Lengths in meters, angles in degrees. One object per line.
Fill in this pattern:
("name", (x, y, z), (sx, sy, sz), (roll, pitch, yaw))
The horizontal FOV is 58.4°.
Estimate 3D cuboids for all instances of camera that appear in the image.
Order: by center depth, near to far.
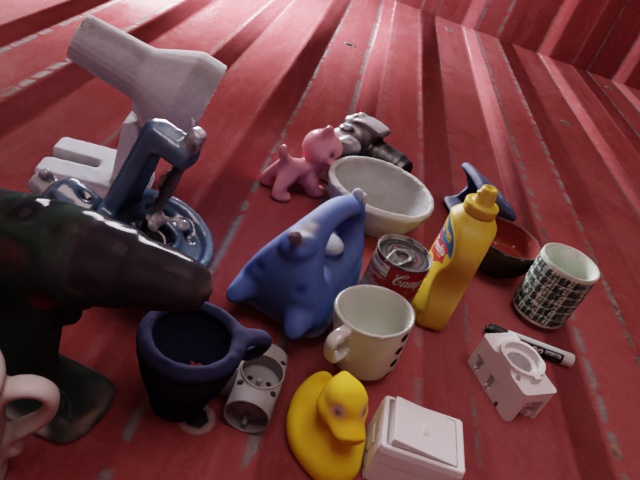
("camera", (0.081, -0.143, 0.963), (0.136, 0.101, 0.143), (35, 36, 20))

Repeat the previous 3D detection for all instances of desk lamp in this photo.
("desk lamp", (-0.233, -0.154, 0.710), (0.203, 0.213, 0.118), (14, 34, -9))

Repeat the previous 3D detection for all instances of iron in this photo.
("iron", (0.006, 0.002, 0.685), (0.118, 0.141, 0.259), (30, 35, 14))

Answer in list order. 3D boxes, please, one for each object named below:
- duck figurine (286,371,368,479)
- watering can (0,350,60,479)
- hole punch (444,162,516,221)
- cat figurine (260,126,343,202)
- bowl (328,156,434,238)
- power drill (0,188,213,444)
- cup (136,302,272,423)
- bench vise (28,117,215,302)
("duck figurine", (0.014, 0.156, 0.525), (0.078, 0.086, 0.104), (6, 37, -20))
("watering can", (-0.264, 0.098, 0.362), (0.173, 0.194, 0.100), (-11, 45, -38))
("hole punch", (0.281, -0.072, 0.979), (0.101, 0.091, 0.108), (8, 36, -18))
("cat figurine", (-0.017, -0.127, 0.874), (0.128, 0.118, 0.067), (-12, 46, -39))
("bowl", (0.082, -0.054, 0.863), (0.167, 0.075, 0.167), (14, 34, -10))
("power drill", (-0.201, 0.057, 0.440), (0.229, 0.208, 0.076), (23, 34, 4))
("cup", (-0.107, 0.114, 0.511), (0.118, 0.095, 0.091), (1, 38, -26))
("bench vise", (-0.192, -0.029, 0.554), (0.207, 0.220, 0.121), (15, 34, -8))
